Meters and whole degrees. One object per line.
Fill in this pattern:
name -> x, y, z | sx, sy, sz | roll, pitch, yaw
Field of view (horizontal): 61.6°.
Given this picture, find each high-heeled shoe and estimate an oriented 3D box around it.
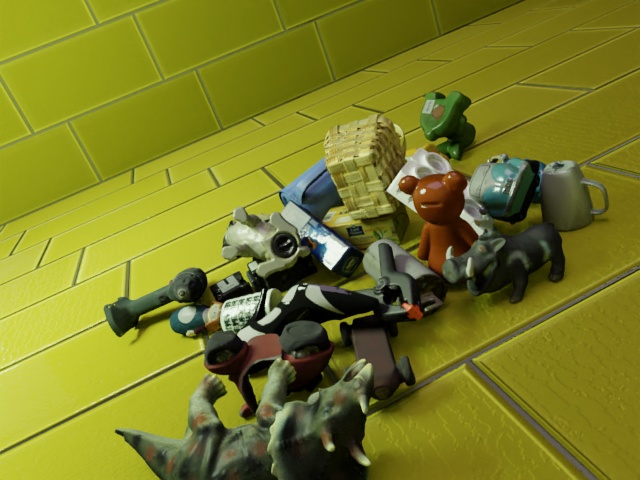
high-heeled shoe -> -0.029, 0.143, 0.816 | 0.249, 0.086, 0.145 | -2, 73, 37

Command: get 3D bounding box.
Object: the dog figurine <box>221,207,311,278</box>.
dog figurine -> -0.111, 0.006, 1.074 | 0.121, 0.172, 0.190 | -63, 4, -4

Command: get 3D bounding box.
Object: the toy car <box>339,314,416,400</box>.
toy car -> 0.076, 0.159, 0.759 | 0.089, 0.053, 0.202 | -15, 15, 3

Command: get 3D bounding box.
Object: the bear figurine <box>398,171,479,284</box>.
bear figurine -> 0.207, -0.032, 0.870 | 0.120, 0.195, 0.132 | -7, 22, 31

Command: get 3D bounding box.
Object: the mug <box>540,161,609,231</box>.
mug -> 0.424, -0.078, 0.907 | 0.110, 0.107, 0.081 | 5, 37, 49

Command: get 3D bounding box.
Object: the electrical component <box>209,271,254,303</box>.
electrical component -> -0.184, 0.102, 1.106 | 0.075, 0.047, 0.119 | -27, 26, -12

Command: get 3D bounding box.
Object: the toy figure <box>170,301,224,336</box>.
toy figure -> -0.215, 0.149, 1.023 | 0.155, 0.064, 0.057 | -12, -10, 26

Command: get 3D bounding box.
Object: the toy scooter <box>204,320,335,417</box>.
toy scooter -> -0.069, 0.189, 0.764 | 0.184, 0.135, 0.075 | -5, 19, -8

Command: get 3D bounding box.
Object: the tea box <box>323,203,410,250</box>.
tea box -> 0.092, -0.031, 1.128 | 0.170, 0.068, 0.098 | -6, 29, 28

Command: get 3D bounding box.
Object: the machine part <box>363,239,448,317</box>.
machine part -> 0.137, 0.059, 0.896 | 0.079, 0.079, 0.243 | -26, 24, -9

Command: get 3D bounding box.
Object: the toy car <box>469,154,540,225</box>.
toy car -> 0.306, -0.089, 0.905 | 0.103, 0.109, 0.161 | 24, 10, 23

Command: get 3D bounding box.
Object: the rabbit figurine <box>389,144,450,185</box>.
rabbit figurine -> 0.234, -0.156, 1.255 | 0.162, 0.121, 0.173 | -10, 11, 45

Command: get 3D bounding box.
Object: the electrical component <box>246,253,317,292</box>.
electrical component -> -0.085, 0.056, 1.108 | 0.134, 0.058, 0.115 | -26, 23, -8

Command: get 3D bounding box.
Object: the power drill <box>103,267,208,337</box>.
power drill -> -0.330, 0.118, 1.099 | 0.207, 0.086, 0.232 | -30, 6, 4

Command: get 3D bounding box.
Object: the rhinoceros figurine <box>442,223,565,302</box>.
rhinoceros figurine -> 0.276, 0.031, 0.801 | 0.190, 0.112, 0.073 | -17, 25, -10

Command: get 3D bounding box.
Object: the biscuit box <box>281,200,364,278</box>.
biscuit box -> -0.002, -0.003, 1.064 | 0.203, 0.062, 0.059 | 40, 96, 39

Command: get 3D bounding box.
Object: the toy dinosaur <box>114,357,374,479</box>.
toy dinosaur -> -0.099, 0.257, 0.647 | 0.405, 0.131, 0.192 | -22, 23, 14

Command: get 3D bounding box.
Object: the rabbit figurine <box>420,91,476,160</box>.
rabbit figurine -> 0.341, -0.277, 1.359 | 0.121, 0.170, 0.159 | 4, 76, 47

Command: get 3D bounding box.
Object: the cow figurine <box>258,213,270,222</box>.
cow figurine -> -0.130, -0.008, 1.251 | 0.127, 0.085, 0.195 | -16, 25, -3

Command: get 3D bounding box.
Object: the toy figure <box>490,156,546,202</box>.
toy figure -> 0.387, -0.119, 1.056 | 0.089, 0.082, 0.180 | -27, 27, -17
